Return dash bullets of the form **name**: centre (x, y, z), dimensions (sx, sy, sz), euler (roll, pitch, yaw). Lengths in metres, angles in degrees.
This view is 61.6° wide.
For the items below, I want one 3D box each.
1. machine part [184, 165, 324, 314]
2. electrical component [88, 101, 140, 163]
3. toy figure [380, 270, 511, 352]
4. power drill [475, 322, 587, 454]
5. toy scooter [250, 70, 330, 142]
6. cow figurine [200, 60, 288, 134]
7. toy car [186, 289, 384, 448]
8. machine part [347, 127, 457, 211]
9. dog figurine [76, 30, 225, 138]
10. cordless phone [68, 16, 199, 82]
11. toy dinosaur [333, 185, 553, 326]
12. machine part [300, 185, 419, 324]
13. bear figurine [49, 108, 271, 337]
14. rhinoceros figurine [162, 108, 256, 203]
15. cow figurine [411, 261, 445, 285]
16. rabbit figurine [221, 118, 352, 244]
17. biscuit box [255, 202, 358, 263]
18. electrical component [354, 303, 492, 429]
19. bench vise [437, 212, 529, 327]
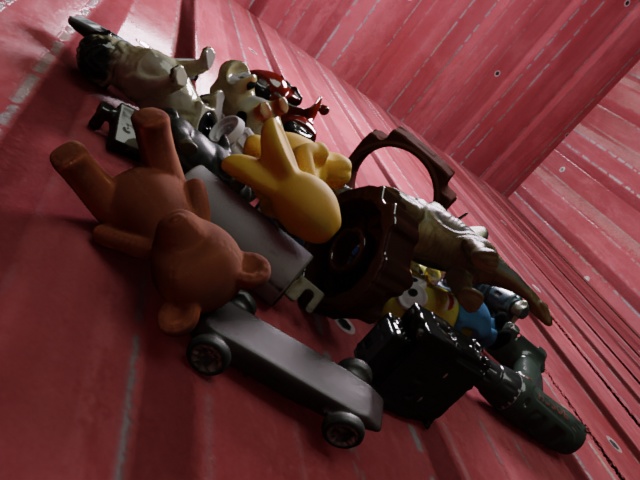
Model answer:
- **machine part**: centre (-0.094, -0.005, 0.618), dimensions (0.243, 0.079, 0.079), euler (38, 21, 1)
- **electrical component**: centre (-0.243, -0.136, 0.694), dimensions (0.102, 0.045, 0.078), euler (16, 59, -42)
- **toy figure**: centre (0.173, 0.112, 0.763), dimensions (0.180, 0.089, 0.082), euler (21, 15, -5)
- **power drill**: centre (0.309, 0.211, 0.847), dimensions (0.232, 0.086, 0.207), euler (40, 17, -2)
- **toy scooter**: centre (-0.056, -0.250, 0.991), dimensions (0.184, 0.075, 0.135), euler (46, 49, 10)
- **cow figurine**: centre (-0.114, -0.190, 0.864), dimensions (0.085, 0.127, 0.194), euler (-37, 118, -48)
- **toy car**: centre (-0.031, 0.120, 0.500), dimensions (0.202, 0.053, 0.089), euler (32, 26, -7)
- **machine part**: centre (0.135, -0.092, 1.006), dimensions (0.201, 0.201, 0.087), euler (42, 25, 7)
- **dog figurine**: centre (-0.251, -0.209, 0.784), dimensions (0.191, 0.172, 0.121), euler (12, 30, 19)
- **cordless phone**: centre (-0.303, -0.300, 0.874), dimensions (0.184, 0.088, 0.146), euler (34, 21, -2)
- **toy dinosaur**: centre (0.130, -0.018, 0.796), dimensions (0.472, 0.105, 0.198), euler (35, 17, 18)
- **machine part**: centre (0.043, 0.018, 0.664), dimensions (0.056, 0.179, 0.179), euler (29, 23, -35)
- **bear figurine**: centre (-0.141, -0.018, 0.480), dimensions (0.196, 0.120, 0.131), euler (40, -27, 44)
- **rhinoceros figurine**: centre (-0.148, -0.096, 0.707), dimensions (0.190, 0.073, 0.112), euler (33, 24, -47)
- **cow figurine**: centre (0.152, 0.061, 0.896), dimensions (0.167, 0.098, 0.068), euler (-17, 66, -45)
- **rabbit figurine**: centre (-0.026, -0.067, 0.628), dimensions (0.162, 0.122, 0.173), euler (45, 12, -35)
- **biscuit box**: centre (-0.002, -0.002, 0.788), dimensions (0.203, 0.063, 0.059), euler (42, 22, 8)
- **electrical component**: centre (0.105, 0.139, 0.603), dimensions (0.134, 0.115, 0.058), euler (30, 19, -23)
- **bench vise**: centre (0.283, 0.065, 1.017), dimensions (0.240, 0.129, 0.224), euler (47, 6, -34)
